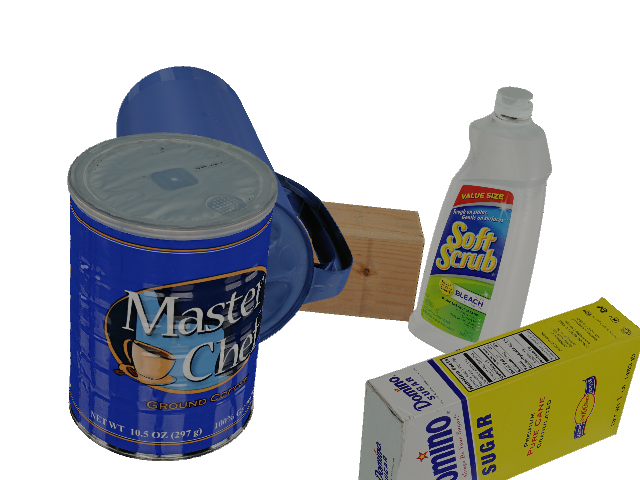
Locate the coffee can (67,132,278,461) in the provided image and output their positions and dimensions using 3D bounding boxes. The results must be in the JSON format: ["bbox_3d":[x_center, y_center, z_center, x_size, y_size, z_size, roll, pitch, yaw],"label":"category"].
[{"bbox_3d":[-0.080,0.028,0.558,0.102,0.140,0.103,6,30,-3],"label":"coffee can"}]

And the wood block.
[{"bbox_3d":[-0.008,0.015,1.064,0.206,0.091,0.090,6,20,-2],"label":"wood block"}]

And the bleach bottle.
[{"bbox_3d":[0.143,-0.015,0.935,0.103,0.251,0.067,27,36,33],"label":"bleach bottle"}]

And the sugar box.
[{"bbox_3d":[0.110,0.104,0.651,0.176,0.093,0.048,-18,41,-25],"label":"sugar box"}]

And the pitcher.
[{"bbox_3d":[-0.082,-0.034,0.802,0.145,0.149,0.243,-30,34,6],"label":"pitcher"}]
